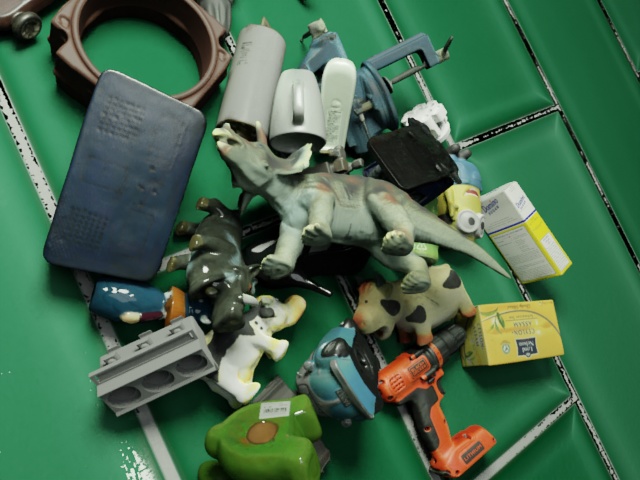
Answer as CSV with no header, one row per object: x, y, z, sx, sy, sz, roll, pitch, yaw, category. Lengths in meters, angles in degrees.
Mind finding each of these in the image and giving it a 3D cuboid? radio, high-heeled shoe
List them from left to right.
-0.231,-0.071,0.645,0.131,0.073,0.229,18,94,-22,radio
-0.002,-0.002,0.803,0.145,0.086,0.249,26,42,16,high-heeled shoe

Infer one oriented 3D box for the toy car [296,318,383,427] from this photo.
0.019,0.179,0.719,0.103,0.162,0.109,-29,101,12,toy car

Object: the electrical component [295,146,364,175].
0.004,-0.108,0.806,0.078,0.102,0.045,-18,92,-51,electrical component

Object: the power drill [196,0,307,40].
-0.109,-0.422,0.854,0.207,0.086,0.232,-15,81,-21,power drill

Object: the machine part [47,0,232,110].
-0.239,-0.253,0.731,0.201,0.087,0.201,37,62,-12,machine part

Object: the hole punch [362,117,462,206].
0.135,-0.105,0.826,0.116,0.092,0.142,-21,60,-19,hole punch

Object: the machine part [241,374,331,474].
-0.037,0.252,0.714,0.084,0.039,0.139,-38,92,-34,machine part

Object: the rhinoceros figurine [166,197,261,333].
-0.130,0.031,0.682,0.112,0.073,0.190,29,31,-35,rhinoceros figurine

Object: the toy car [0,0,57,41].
-0.364,-0.346,0.715,0.089,0.053,0.202,37,66,0,toy car

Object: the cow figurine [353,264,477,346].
0.135,0.092,0.817,0.195,0.085,0.127,-21,92,-27,cow figurine

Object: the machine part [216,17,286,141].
-0.100,-0.227,0.795,0.079,0.079,0.243,17,70,-21,machine part

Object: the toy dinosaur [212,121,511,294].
0.045,-0.038,0.715,0.405,0.131,0.192,13,47,-16,toy dinosaur

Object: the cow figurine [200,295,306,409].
-0.092,0.126,0.708,0.098,0.068,0.167,37,63,-5,cow figurine

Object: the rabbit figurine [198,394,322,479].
-0.066,0.291,0.630,0.159,0.121,0.170,-10,112,-5,rabbit figurine

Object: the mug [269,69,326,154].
-0.034,-0.189,0.757,0.081,0.109,0.107,-3,76,2,mug

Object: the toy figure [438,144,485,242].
0.233,-0.069,0.913,0.082,0.089,0.180,5,64,-12,toy figure

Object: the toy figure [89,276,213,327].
-0.202,0.080,0.670,0.154,0.058,0.064,15,65,-23,toy figure

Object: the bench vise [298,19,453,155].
0.085,-0.265,0.851,0.241,0.129,0.223,-27,97,0,bench vise

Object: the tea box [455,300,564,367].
0.315,0.154,0.895,0.169,0.068,0.098,-2,76,-27,tea box
